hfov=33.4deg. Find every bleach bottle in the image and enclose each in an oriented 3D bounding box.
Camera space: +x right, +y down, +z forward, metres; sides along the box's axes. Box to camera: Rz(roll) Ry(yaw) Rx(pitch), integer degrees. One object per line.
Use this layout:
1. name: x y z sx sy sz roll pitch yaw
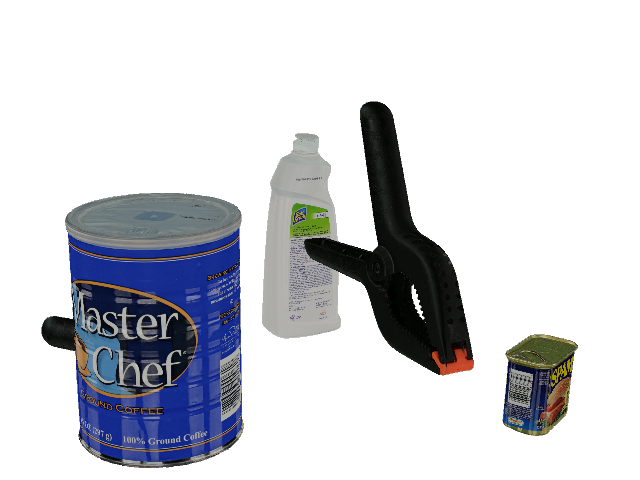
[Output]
1. bleach bottle: -0.018 -0.008 1.324 0.102 0.251 0.068 -8 22 -32

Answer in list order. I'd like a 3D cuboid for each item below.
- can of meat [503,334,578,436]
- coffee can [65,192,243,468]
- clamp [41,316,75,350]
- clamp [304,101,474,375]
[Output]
1. can of meat: 0.242 0.159 1.182 0.058 0.084 0.101 12 16 30
2. coffee can: -0.098 0.051 0.646 0.103 0.140 0.103 0 16 0
3. clamp: -0.129 0.081 0.879 0.172 0.039 0.120 22 35 24
4. clamp: 0.057 0.008 0.806 0.036 0.165 0.210 -7 43 -29
